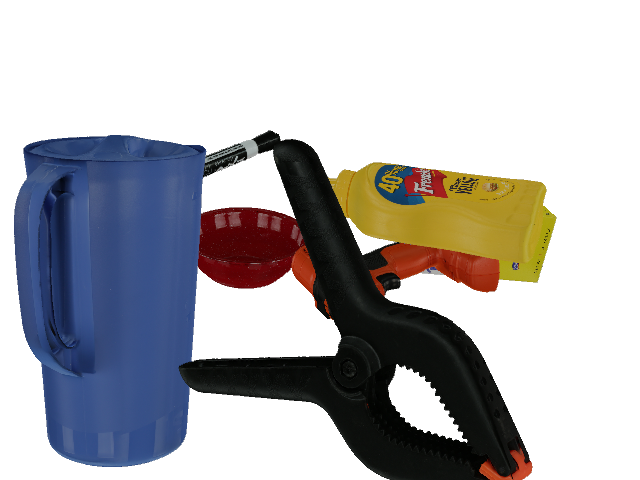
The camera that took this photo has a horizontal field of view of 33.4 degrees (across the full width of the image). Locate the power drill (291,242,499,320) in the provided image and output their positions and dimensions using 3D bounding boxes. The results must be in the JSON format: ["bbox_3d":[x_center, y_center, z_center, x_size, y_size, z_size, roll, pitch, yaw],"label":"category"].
[{"bbox_3d":[0.084,0.038,1.082,0.187,0.057,0.185,-12,28,-22],"label":"power drill"}]

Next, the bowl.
[{"bbox_3d":[-0.094,0.015,1.320,0.162,0.055,0.162,3,25,-2],"label":"bowl"}]

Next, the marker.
[{"bbox_3d":[-0.091,-0.079,1.026,0.120,0.020,0.020,-25,12,-27],"label":"marker"}]

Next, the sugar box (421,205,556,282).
[{"bbox_3d":[0.191,-0.002,1.299,0.176,0.093,0.048,3,22,-20],"label":"sugar box"}]

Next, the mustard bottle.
[{"bbox_3d":[0.088,-0.029,0.897,0.192,0.058,0.096,9,30,16],"label":"mustard bottle"}]

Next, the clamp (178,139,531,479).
[{"bbox_3d":[0.023,0.053,0.563,0.210,0.165,0.036,29,23,27],"label":"clamp"}]

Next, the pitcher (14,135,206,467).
[{"bbox_3d":[-0.160,0.044,0.805,0.149,0.243,0.145,-3,13,-22],"label":"pitcher"}]
